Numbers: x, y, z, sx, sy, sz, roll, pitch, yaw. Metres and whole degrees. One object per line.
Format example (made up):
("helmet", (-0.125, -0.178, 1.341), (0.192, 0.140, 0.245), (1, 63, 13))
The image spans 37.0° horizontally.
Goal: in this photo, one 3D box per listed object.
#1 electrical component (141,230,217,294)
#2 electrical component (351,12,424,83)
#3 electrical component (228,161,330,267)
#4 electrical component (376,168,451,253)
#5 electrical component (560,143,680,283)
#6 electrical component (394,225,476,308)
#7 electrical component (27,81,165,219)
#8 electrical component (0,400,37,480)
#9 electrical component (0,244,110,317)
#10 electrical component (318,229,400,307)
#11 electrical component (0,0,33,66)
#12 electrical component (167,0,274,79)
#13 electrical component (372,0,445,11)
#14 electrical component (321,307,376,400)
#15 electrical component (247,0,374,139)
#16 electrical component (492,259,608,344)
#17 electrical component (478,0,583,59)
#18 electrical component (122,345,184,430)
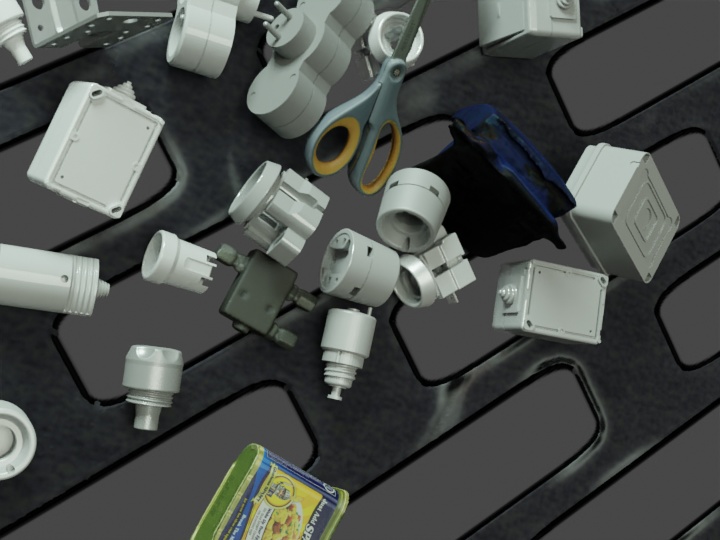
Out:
("electrical component", (-0.138, -0.005, 0.822), (0.046, 0.040, 0.040), (20, 79, -28))
("electrical component", (0.022, -0.186, 0.893), (0.048, 0.055, 0.066), (-18, 94, -24))
("electrical component", (-0.065, -0.048, 0.843), (0.057, 0.058, 0.078), (37, 41, -15))
("electrical component", (0.043, -0.048, 0.882), (0.055, 0.055, 0.047), (36, 46, -18))
("electrical component", (0.229, -0.050, 0.951), (0.078, 0.057, 0.113), (-59, 137, -16))
("electrical component", (0.059, 0.002, 0.904), (0.055, 0.048, 0.066), (-29, 99, -30))
("electrical component", (-0.192, -0.095, 0.786), (0.062, 0.061, 0.096), (27, 86, -33))
("electrical component", (-0.257, 0.120, 0.758), (0.055, 0.047, 0.055), (1, 86, -24))
("electrical component", (-0.223, 0.009, 0.781), (0.081, 0.043, 0.043), (10, 83, -23))
("electrical component", (0.000, 0.000, 0.874), (0.047, 0.055, 0.055), (21, 79, -25))
("electrical component", (-0.259, -0.178, 0.781), (0.035, 0.035, 0.061), (-34, 103, -22))
("electrical component", (-0.100, -0.216, 0.843), (0.074, 0.052, 0.138), (14, 81, -23))
("electrical component", (0.035, -0.301, 0.902), (0.089, 0.062, 0.150), (-14, 93, -24))
("electrical component", (-0.012, 0.066, 0.872), (0.040, 0.040, 0.078), (16, 81, -22))
("electrical component", (-0.048, -0.180, 0.848), (0.074, 0.052, 0.138), (38, 74, -44))
("electrical component", (0.158, 0.028, 0.937), (0.096, 0.061, 0.061), (11, 83, -23))
("electrical component", (0.147, -0.224, 0.928), (0.061, 0.096, 0.061), (-1, 88, -23))
("electrical component", (-0.157, 0.088, 0.806), (0.043, 0.043, 0.062), (9, 85, -23))
